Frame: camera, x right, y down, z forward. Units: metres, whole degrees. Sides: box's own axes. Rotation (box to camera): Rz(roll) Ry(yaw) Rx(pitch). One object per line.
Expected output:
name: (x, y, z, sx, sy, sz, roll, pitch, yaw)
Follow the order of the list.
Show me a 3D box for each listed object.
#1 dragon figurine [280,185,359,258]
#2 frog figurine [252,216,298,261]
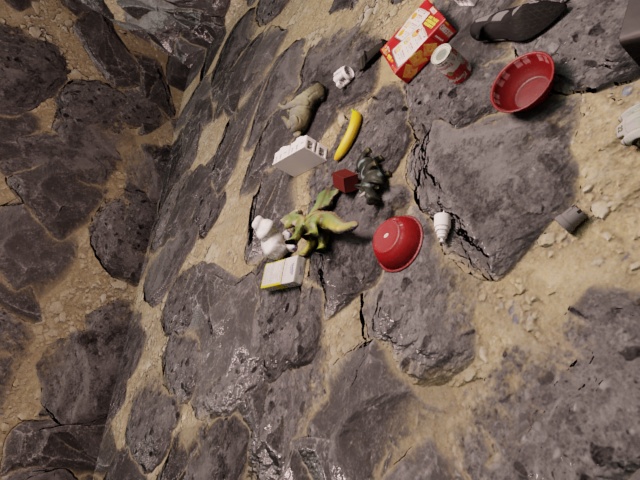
dragon figurine: (0.005, -0.082, 1.625, 0.406, 0.121, 0.248, -18, 46, 45)
frog figurine: (-0.173, -0.004, 1.747, 0.121, 0.158, 0.141, -41, 40, 32)
